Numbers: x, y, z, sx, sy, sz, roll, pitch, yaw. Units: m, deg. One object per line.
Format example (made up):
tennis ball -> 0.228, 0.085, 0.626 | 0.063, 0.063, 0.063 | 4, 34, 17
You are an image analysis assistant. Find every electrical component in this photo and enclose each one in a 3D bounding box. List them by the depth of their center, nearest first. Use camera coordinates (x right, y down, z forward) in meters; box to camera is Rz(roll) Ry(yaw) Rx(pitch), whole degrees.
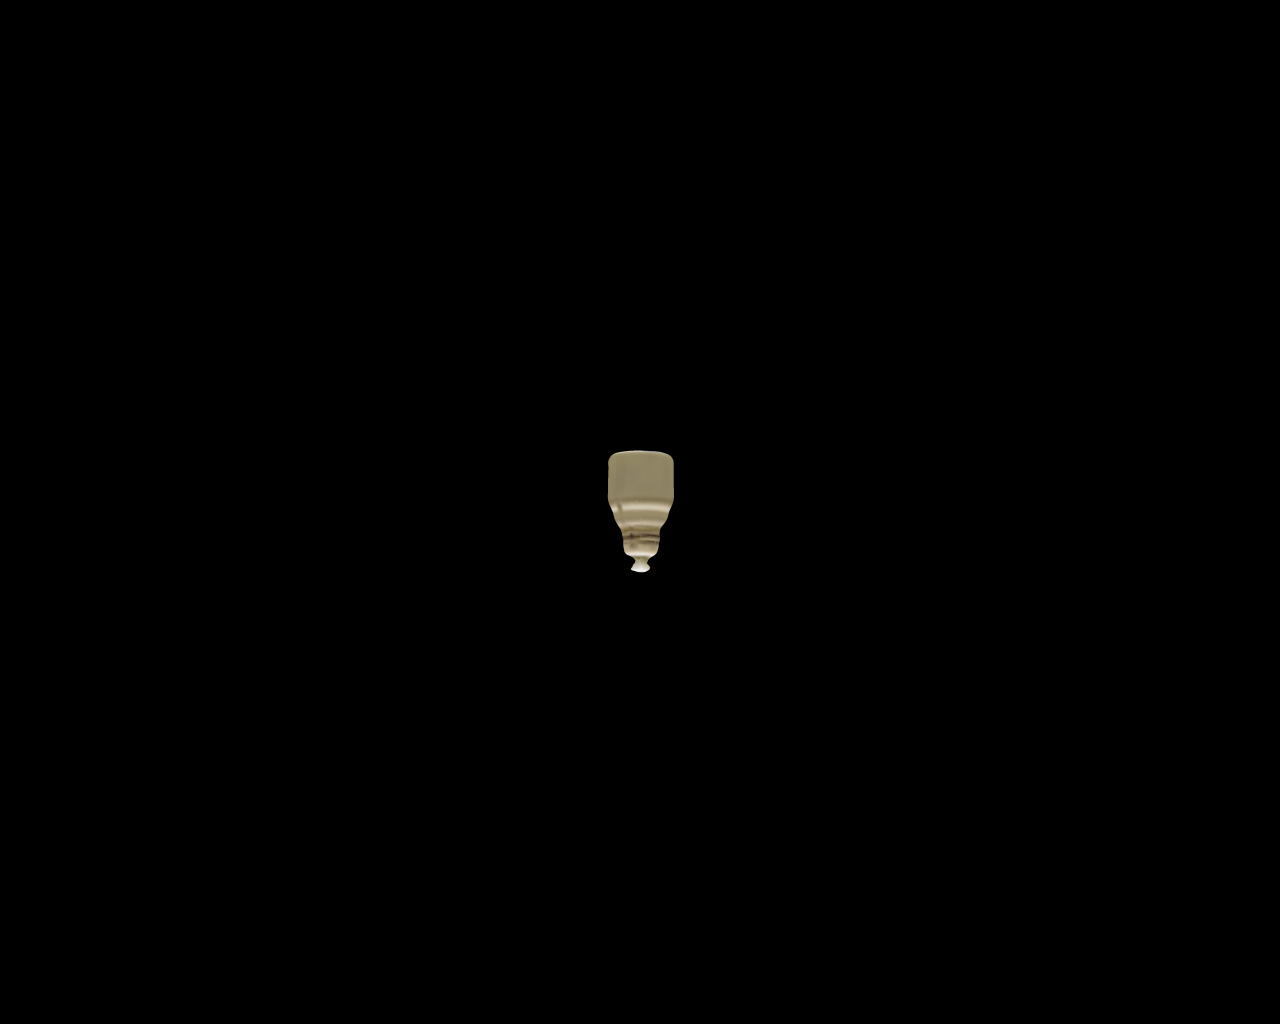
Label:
electrical component -> 0.001, -0.003, 0.650 | 0.040, 0.078, 0.040 | 0, -7, 0
